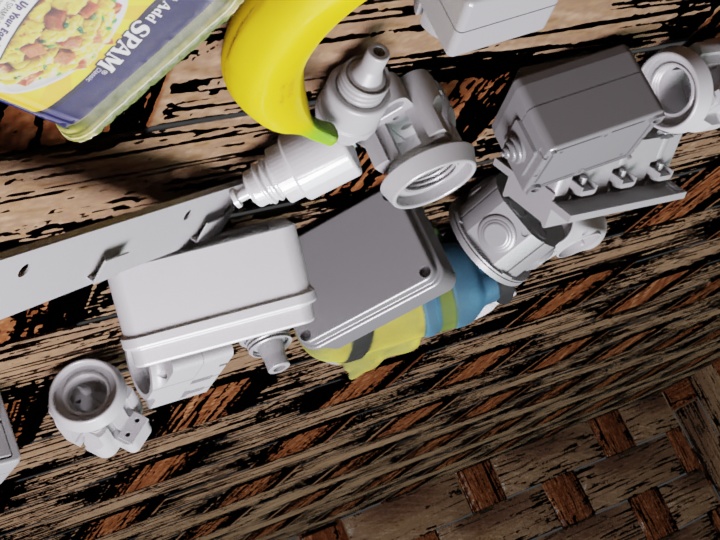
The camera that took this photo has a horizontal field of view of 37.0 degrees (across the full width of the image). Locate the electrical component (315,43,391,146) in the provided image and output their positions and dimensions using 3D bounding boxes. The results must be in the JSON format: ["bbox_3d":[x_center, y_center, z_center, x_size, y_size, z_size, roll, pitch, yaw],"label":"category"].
[{"bbox_3d":[0.000,-0.092,0.545,0.035,0.035,0.061,-16,159,-27],"label":"electrical component"}]

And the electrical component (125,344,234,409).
[{"bbox_3d":[-0.139,0.063,0.798,0.056,0.050,0.089,-15,162,-29],"label":"electrical component"}]

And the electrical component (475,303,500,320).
[{"bbox_3d":[0.106,0.026,1.033,0.077,0.044,0.079,-28,164,12],"label":"electrical component"}]

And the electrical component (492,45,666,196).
[{"bbox_3d":[0.126,-0.094,0.665,0.096,0.061,0.061,-20,163,-14],"label":"electrical component"}]

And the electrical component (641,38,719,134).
[{"bbox_3d":[0.222,-0.122,0.719,0.057,0.058,0.078,-13,168,-35],"label":"electrical component"}]

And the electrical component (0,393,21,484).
[{"bbox_3d":[-0.295,0.123,0.749,0.096,0.061,0.061,-10,158,-39],"label":"electrical component"}]

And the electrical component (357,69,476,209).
[{"bbox_3d":[0.031,-0.072,0.609,0.058,0.057,0.078,-29,163,15],"label":"electrical component"}]

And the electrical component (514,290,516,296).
[{"bbox_3d":[0.113,-0.003,0.922,0.048,0.062,0.048,-22,163,-7],"label":"electrical component"}]

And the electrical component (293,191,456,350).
[{"bbox_3d":[0.000,0.000,0.751,0.113,0.078,0.057,-28,166,14],"label":"electrical component"}]

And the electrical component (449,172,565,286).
[{"bbox_3d":[0.109,-0.032,0.801,0.051,0.080,0.080,-41,157,30],"label":"electrical component"}]

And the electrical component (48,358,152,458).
[{"bbox_3d":[-0.199,0.101,0.805,0.058,0.078,0.057,-59,163,-25],"label":"electrical component"}]

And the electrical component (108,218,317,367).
[{"bbox_3d":[-0.088,0.012,0.636,0.113,0.057,0.078,-15,-172,-8],"label":"electrical component"}]

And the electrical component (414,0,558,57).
[{"bbox_3d":[0.044,-0.122,0.457,0.047,0.065,0.076,-20,163,-15],"label":"electrical component"}]

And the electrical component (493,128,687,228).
[{"bbox_3d":[0.168,-0.076,0.760,0.121,0.079,0.063,-12,131,-35],"label":"electrical component"}]

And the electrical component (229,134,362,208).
[{"bbox_3d":[-0.035,-0.057,0.593,0.078,0.040,0.040,-26,163,7],"label":"electrical component"}]

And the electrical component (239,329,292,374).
[{"bbox_3d":[-0.072,0.048,0.822,0.043,0.062,0.043,-21,158,-9],"label":"electrical component"}]

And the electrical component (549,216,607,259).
[{"bbox_3d":[0.168,-0.031,0.944,0.079,0.044,0.077,-33,161,28],"label":"electrical component"}]
